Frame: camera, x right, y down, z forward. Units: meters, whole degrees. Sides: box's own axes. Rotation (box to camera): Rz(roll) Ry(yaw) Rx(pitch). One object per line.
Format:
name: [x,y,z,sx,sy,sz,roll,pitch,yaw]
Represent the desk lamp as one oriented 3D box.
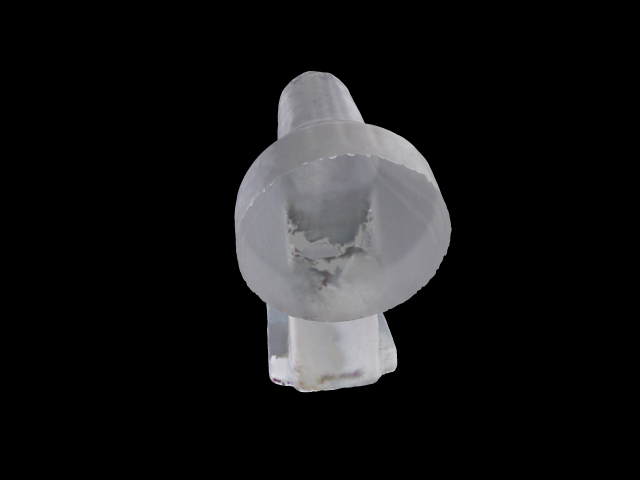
desk lamp: [0.004,0.001,0.400,0.118,0.214,0.203,-3,26,-6]
